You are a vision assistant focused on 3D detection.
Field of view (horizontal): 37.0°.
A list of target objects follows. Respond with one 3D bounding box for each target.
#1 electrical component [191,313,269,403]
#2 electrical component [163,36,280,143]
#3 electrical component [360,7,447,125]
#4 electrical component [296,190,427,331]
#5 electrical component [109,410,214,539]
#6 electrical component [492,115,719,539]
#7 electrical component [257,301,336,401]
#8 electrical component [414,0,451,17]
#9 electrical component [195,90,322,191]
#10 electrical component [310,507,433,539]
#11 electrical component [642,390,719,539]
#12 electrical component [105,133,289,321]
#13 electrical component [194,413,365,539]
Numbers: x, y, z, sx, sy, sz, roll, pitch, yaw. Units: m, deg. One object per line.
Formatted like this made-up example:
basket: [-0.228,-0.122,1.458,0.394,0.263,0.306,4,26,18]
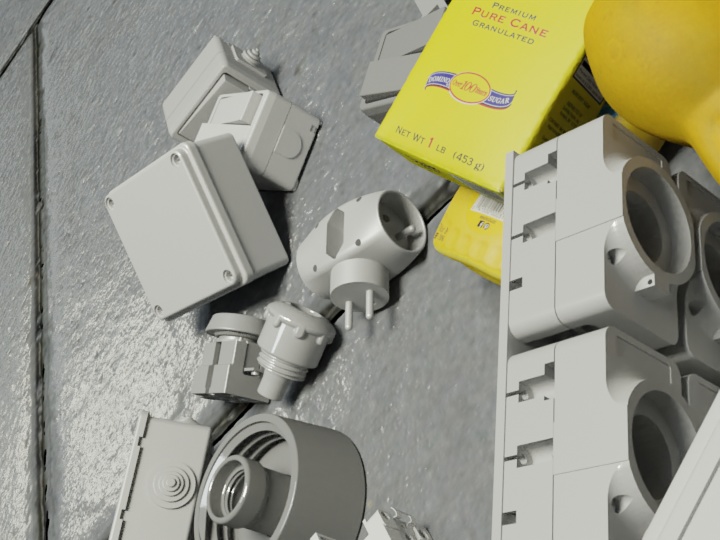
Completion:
electrical component: [-0.086,0.061,0.743,0.066,0.048,0.055,-9,68,50]
electrical component: [-0.112,-0.144,0.901,0.096,0.062,0.061,-48,37,21]
electrical component: [0.051,-0.123,0.674,0.096,0.061,0.061,-4,65,52]
electrical component: [0.000,0.000,0.674,0.077,0.043,0.079,-30,46,39]
electrical component: [-0.127,0.149,0.703,0.099,0.048,0.099,107,173,-65]
electrical component: [0.114,0.041,0.441,0.060,0.105,0.186,-23,50,43]
electrical component: [-0.047,0.054,0.699,0.048,0.048,0.062,32,100,56]
electrical component: [0.069,-0.186,0.711,0.064,0.042,0.081,-43,39,21]
electrical component: [-0.088,-0.102,0.841,0.096,0.061,0.061,8,74,54]
electrical component: [0.011,0.161,0.552,0.063,0.042,0.081,-51,36,14]
electrical component: [0.157,0.084,0.355,0.056,0.109,0.108,27,90,53]
electrical component: [-0.123,-0.030,0.798,0.109,0.056,0.108,-24,90,43]
electrical component: [-0.055,0.137,0.638,0.108,0.060,0.108,-31,46,38]
